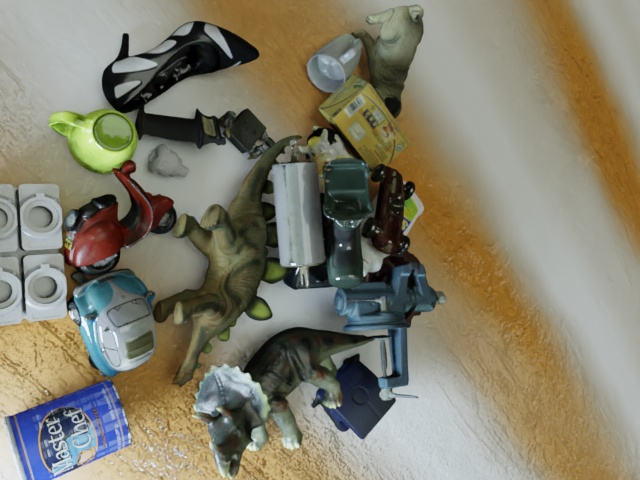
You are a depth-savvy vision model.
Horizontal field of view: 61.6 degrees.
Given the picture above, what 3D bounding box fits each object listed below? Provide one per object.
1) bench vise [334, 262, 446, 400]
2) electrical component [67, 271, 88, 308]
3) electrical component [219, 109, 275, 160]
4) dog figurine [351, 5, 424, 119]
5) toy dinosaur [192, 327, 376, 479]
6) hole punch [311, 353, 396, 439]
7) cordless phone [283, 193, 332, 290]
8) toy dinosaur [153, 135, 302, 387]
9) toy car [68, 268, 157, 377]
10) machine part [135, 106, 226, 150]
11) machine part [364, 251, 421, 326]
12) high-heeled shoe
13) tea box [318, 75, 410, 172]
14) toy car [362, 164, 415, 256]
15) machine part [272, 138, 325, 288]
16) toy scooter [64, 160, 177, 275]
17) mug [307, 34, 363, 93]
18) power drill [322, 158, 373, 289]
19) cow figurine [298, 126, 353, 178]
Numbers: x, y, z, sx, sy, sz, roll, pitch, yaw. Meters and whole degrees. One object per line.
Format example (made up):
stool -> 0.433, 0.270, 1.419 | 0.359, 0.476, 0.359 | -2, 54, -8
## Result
bench vise -> 0.133, 0.163, 0.976 | 0.223, 0.129, 0.240 | 3, 79, -33
electrical component -> -0.346, 0.092, 0.802 | 0.063, 0.021, 0.094 | -49, 120, -24
electrical component -> -0.129, -0.185, 0.940 | 0.078, 0.045, 0.102 | -49, 113, -23
dog figurine -> 0.152, -0.341, 1.060 | 0.121, 0.172, 0.190 | -10, 87, -22
toy dinosaur -> -0.059, 0.229, 0.930 | 0.405, 0.131, 0.192 | -43, 119, -36
hole punch -> 0.069, 0.304, 1.032 | 0.142, 0.092, 0.115 | -41, 106, -23
cordless phone -> -0.003, -0.003, 1.000 | 0.146, 0.089, 0.184 | 2, 78, -42
toy dinosaur -> -0.139, 0.015, 0.887 | 0.198, 0.105, 0.471 | 27, 78, -47
toy car -> -0.286, 0.131, 0.775 | 0.109, 0.103, 0.161 | -19, 115, -39
machine part -> -0.226, -0.183, 0.867 | 0.139, 0.039, 0.084 | 1, 49, -27
machine part -> 0.139, 0.100, 1.101 | 0.179, 0.056, 0.179 | 2, 87, -34
high-heeled shoe -> -0.213, -0.263, 0.852 | 0.249, 0.086, 0.145 | -2, 70, -16
tea box -> 0.087, -0.217, 1.028 | 0.098, 0.068, 0.169 | -42, 131, 2
toy car -> 0.132, -0.062, 0.993 | 0.089, 0.053, 0.202 | 27, 52, -17
machine part -> -0.035, -0.043, 0.883 | 0.079, 0.079, 0.243 | -9, 96, -33
toy scooter -> -0.299, -0.040, 0.788 | 0.184, 0.075, 0.135 | -37, 140, -33
mug -> 0.040, -0.351, 1.025 | 0.080, 0.109, 0.107 | 41, 55, -15
power drill -> 0.036, -0.049, 0.886 | 0.086, 0.207, 0.232 | 1, 66, -6
cow figurine -> 0.008, -0.166, 0.970 | 0.068, 0.167, 0.098 | -28, 93, 13
